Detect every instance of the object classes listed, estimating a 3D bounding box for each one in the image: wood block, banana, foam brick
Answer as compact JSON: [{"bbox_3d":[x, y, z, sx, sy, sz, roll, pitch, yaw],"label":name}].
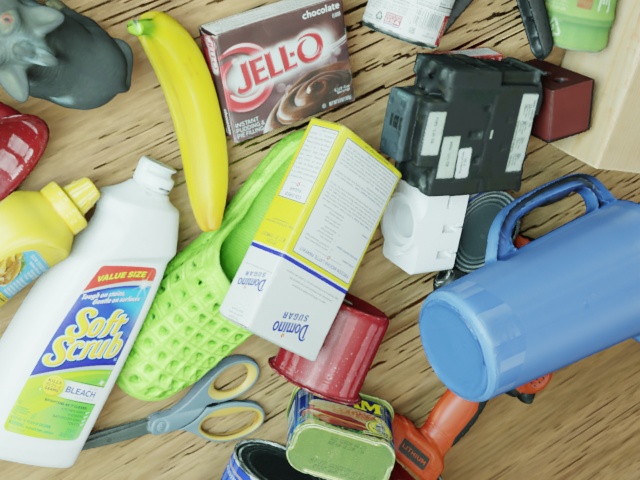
[{"bbox_3d":[0.295,-0.175,1.005,0.090,0.090,0.206,2,113,-35],"label":"wood block"},{"bbox_3d":[-0.102,-0.097,0.803,0.069,0.037,0.198,-61,147,-39],"label":"banana"},{"bbox_3d":[0.204,-0.129,0.977,0.052,0.078,0.051,-19,122,-27],"label":"foam brick"}]

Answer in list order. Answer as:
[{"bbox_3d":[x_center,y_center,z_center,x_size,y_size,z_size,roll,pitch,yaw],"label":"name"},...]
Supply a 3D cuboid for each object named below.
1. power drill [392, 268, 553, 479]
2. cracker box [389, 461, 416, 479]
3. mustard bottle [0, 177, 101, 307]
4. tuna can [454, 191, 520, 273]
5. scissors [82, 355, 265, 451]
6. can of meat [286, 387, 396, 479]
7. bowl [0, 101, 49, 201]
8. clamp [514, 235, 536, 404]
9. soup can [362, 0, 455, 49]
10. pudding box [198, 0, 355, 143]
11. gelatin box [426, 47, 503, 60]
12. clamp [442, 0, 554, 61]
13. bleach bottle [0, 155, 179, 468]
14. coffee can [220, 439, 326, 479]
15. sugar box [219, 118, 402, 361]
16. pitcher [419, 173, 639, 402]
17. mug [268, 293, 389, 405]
[{"bbox_3d":[0.128,0.140,1.076,0.187,0.057,0.184,-46,117,-1],"label":"power drill"},{"bbox_3d":[0.022,0.319,1.038,0.072,0.164,0.214,25,99,-42],"label":"cracker box"},{"bbox_3d":[-0.237,0.019,0.757,0.191,0.058,0.096,-38,169,-12],"label":"mustard bottle"},{"bbox_3d":[0.150,-0.013,1.031,0.086,0.034,0.086,-16,122,-27],"label":"tuna can"},{"bbox_3d":[-0.131,0.144,0.939,0.201,0.016,0.096,6,109,-36],"label":"scissors"},{"bbox_3d":[0.019,0.181,0.988,0.102,0.084,0.057,17,108,-5],"label":"can of meat"},{"bbox_3d":[-0.258,-0.048,0.694,0.162,0.055,0.162,-38,174,-5],"label":"bowl"},{"bbox_3d":[0.242,0.079,1.140,0.164,0.036,0.209,-42,127,0],"label":"clamp"},{"bbox_3d":[0.081,-0.212,0.856,0.068,0.069,0.102,7,110,-36],"label":"soup can"},{"bbox_3d":[-0.033,-0.138,0.838,0.113,0.039,0.090,-24,125,-22],"label":"pudding box"},{"bbox_3d":[0.122,-0.125,0.955,0.073,0.030,0.089,-10,119,-29],"label":"gelatin box"},{"bbox_3d":[0.167,-0.236,0.907,0.120,0.039,0.171,14,102,-28],"label":"clamp"},{"bbox_3d":[-0.184,0.050,0.824,0.102,0.068,0.251,21,99,-39],"label":"bleach bottle"},{"bbox_3d":[-0.061,0.273,0.998,0.102,0.103,0.140,16,105,-38],"label":"coffee can"},{"bbox_3d":[-0.006,0.001,0.863,0.093,0.048,0.176,33,82,-47],"label":"sugar box"},{"bbox_3d":[0.212,0.049,1.001,0.242,0.149,0.145,-21,135,-27],"label":"pitcher"},{"bbox_3d":[0.015,0.091,0.970,0.081,0.093,0.117,-67,159,6],"label":"mug"}]
